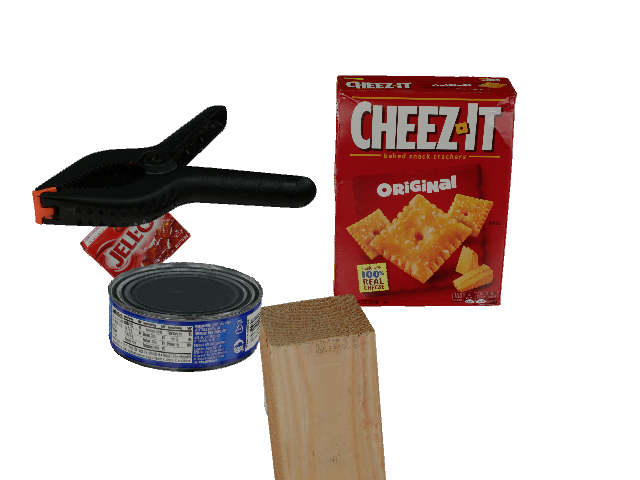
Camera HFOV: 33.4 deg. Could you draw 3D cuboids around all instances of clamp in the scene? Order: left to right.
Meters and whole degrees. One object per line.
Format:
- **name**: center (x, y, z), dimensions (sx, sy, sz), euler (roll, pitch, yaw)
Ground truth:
- **clamp**: center (-0.119, -0.047, 0.841), dimensions (0.209, 0.036, 0.165), euler (-21, 39, -33)

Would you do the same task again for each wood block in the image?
- **wood block**: center (0.002, 0.162, 0.933), dimensions (0.090, 0.206, 0.091), euler (-8, 19, -9)

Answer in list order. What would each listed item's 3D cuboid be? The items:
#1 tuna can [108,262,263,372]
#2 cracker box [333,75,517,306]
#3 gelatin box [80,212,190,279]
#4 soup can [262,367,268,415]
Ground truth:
- **tuna can**: center (-0.076, 0.042, 0.598), dimensions (0.086, 0.034, 0.086), euler (3, 18, -1)
- **cracker box**: center (0.094, -0.044, 1.010), dimensions (0.164, 0.214, 0.072), euler (1, 21, 0)
- **gelatin box**: center (-0.192, -0.001, 1.109), dimensions (0.073, 0.089, 0.030), euler (47, -6, -28)
- **soup can**: center (-0.032, 0.147, 1.205), dimensions (0.068, 0.102, 0.068), euler (-2, 24, 1)
